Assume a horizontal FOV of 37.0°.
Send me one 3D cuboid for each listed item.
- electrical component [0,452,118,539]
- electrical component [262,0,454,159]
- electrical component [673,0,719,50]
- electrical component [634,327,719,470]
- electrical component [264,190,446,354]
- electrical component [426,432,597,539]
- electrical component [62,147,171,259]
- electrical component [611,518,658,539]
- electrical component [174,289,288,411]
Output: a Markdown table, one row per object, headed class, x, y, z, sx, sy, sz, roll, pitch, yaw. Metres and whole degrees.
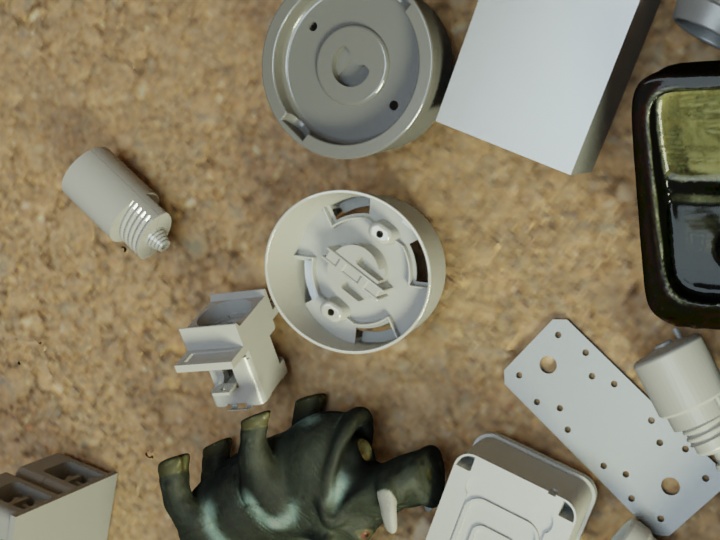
| class | x | y | z | sx | sy | sz | roll | pitch | yaw |
| --- | --- | --- | --- | --- | --- | --- | --- | --- | --- |
| electrical component | -0.243 | 0.235 | 0.767 | 0.060 | 0.105 | 0.186 | 16 | 102 | 23 |
| electrical component | 0.003 | -0.120 | 0.638 | 0.108 | 0.060 | 0.108 | 3 | 97 | 24 |
| electrical component | 0.195 | -0.145 | 0.556 | 0.066 | 0.048 | 0.055 | 33 | 100 | 18 |
| electrical component | 0.182 | 0.071 | 0.588 | 0.040 | 0.040 | 0.078 | -29 | 84 | 25 |
| electrical component | 0.000 | 0.000 | 0.651 | 0.099 | 0.064 | 0.099 | 3 | 97 | 25 |
| electrical component | 0.083 | 0.162 | 0.634 | 0.078 | 0.057 | 0.113 | 24 | 105 | 20 |
| electrical component | -0.160 | -0.042 | 0.732 | 0.081 | 0.043 | 0.043 | 42 | 111 | 15 |
| electrical component | 0.162 | 0.170 | 0.609 | 0.046 | 0.040 | 0.040 | 37 | 109 | 11 |
| electrical component | -0.078 | 0.052 | 0.691 | 0.042 | 0.081 | 0.063 | -5 | 116 | 25 |
